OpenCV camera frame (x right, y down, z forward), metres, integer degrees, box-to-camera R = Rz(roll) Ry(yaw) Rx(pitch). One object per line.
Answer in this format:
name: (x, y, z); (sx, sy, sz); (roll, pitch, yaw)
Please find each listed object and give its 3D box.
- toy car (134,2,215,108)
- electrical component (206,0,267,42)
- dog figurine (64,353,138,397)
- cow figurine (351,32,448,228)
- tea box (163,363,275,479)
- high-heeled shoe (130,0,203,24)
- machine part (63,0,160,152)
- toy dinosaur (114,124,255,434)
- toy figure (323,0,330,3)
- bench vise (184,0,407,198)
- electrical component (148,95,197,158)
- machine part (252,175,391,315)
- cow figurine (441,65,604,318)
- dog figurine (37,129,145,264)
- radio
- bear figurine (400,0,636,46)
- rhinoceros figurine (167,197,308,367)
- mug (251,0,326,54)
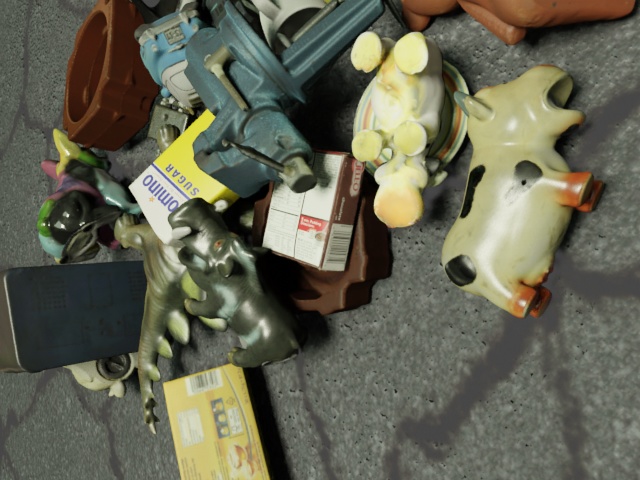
toy car: (-0.166, -0.226, 0.694); (0.109, 0.162, 0.103); (-27, 95, -4)
electrical component: (-0.105, -0.276, 0.654); (0.048, 0.119, 0.075); (-40, 65, 30)
dog figurine: (-0.370, 0.182, 0.867); (0.190, 0.121, 0.172); (-35, 61, 48)
cow figurine: (0.078, -0.099, 0.487); (0.068, 0.098, 0.167); (7, 108, 30)
tea box: (-0.114, 0.238, 0.628); (0.098, 0.068, 0.169); (-14, 73, -6)
high-heeled shoe: (-0.157, -0.362, 0.732); (0.249, 0.145, 0.086); (-44, 61, 7)
machine part: (-0.324, -0.254, 0.837); (0.201, 0.087, 0.201); (-20, 66, 45)
toy dinosaur: (-0.176, 0.020, 0.700); (0.199, 0.105, 0.470); (32, 108, 35)
toy figure: (0.006, -0.324, 0.576); (0.180, 0.089, 0.082); (60, 163, 11)
bench vise: (-0.027, -0.161, 0.501); (0.240, 0.128, 0.224); (-40, 49, 9)
electrical component: (-0.212, -0.164, 0.774); (0.078, 0.045, 0.102); (27, 103, 14)
machine part: (-0.001, -0.002, 0.588); (0.180, 0.056, 0.179); (-3, 86, 40)
cow figurine: (0.158, -0.046, 0.445); (0.127, 0.085, 0.194); (25, 104, 32)
dog figurine: (-0.389, -0.077, 0.845); (0.219, 0.191, 0.108); (44, 121, 16)
radio: (-0.316, 0.098, 0.732); (0.073, 0.229, 0.131); (-12, 84, 40)
bear figurine: (0.148, -0.237, 0.462); (0.196, 0.132, 0.120); (-127, 20, -62)
rhinoceros figurine: (-0.090, 0.045, 0.552); (0.190, 0.073, 0.112); (55, 145, -3)
mug: (-0.038, -0.257, 0.611); (0.080, 0.109, 0.107); (-50, 44, 30)
